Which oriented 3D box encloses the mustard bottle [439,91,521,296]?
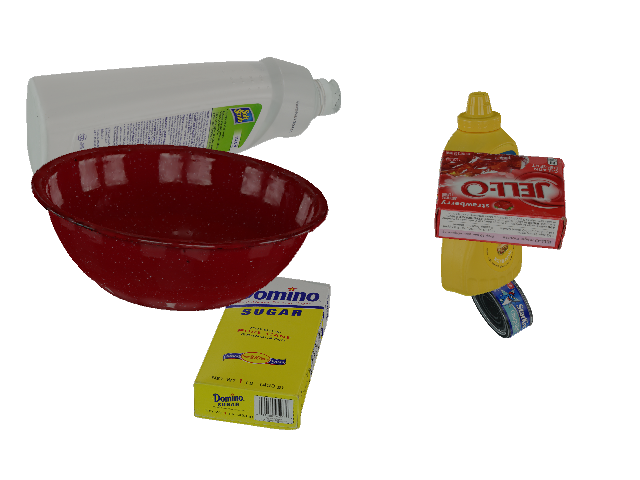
[{"bbox_3d":[0.156,-0.049,1.037,0.096,0.192,0.058,-21,25,-38],"label":"mustard bottle"}]

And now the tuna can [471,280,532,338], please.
[{"bbox_3d":[0.209,0.071,1.245,0.033,0.086,0.086,-30,6,-10],"label":"tuna can"}]

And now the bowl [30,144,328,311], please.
[{"bbox_3d":[-0.079,-0.004,0.594,0.162,0.055,0.162,7,21,-3],"label":"bowl"}]

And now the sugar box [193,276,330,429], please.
[{"bbox_3d":[-0.049,0.095,0.971,0.093,0.048,0.176,7,34,6],"label":"sugar box"}]

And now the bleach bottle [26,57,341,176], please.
[{"bbox_3d":[-0.105,-0.097,0.861,0.250,0.068,0.103,-10,-31,-21],"label":"bleach bottle"}]

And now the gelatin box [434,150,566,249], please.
[{"bbox_3d":[0.127,-0.031,0.754,0.089,0.030,0.073,5,39,7],"label":"gelatin box"}]
